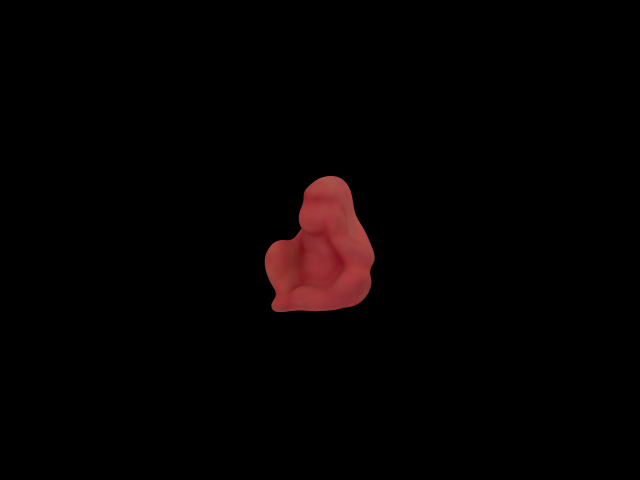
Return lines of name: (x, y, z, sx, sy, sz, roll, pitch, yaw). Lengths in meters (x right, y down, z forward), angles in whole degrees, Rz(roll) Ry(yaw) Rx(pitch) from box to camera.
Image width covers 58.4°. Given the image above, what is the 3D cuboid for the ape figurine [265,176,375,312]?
ape figurine: (0.004, 0.001, 0.400, 0.077, 0.092, 0.076, 4, 6, 40)
